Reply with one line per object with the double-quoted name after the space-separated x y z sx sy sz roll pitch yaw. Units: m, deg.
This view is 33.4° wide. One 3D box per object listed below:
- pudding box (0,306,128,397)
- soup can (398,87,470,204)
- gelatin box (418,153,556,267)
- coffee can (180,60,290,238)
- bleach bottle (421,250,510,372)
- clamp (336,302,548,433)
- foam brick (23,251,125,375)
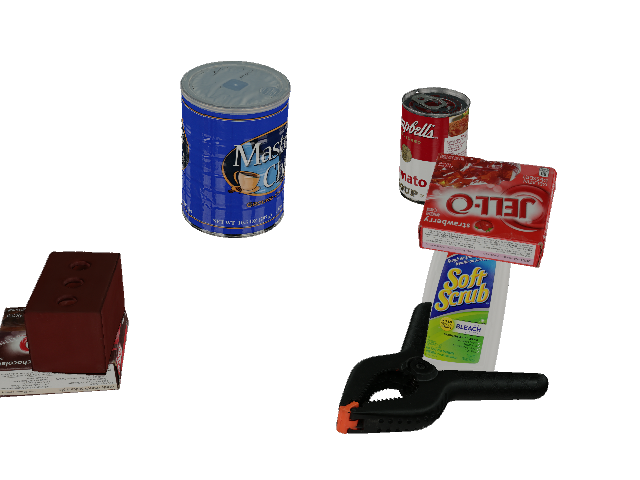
-0.234 0.097 0.964 0.113 0.039 0.090 -5 33 -2 "pudding box"
0.114 -0.095 1.080 0.068 0.102 0.068 0 31 0 "soup can"
0.121 -0.024 0.772 0.089 0.073 0.030 9 -37 13 "gelatin box"
-0.083 -0.088 1.030 0.103 0.140 0.103 3 33 -2 "coffee can"
0.164 0.034 1.215 0.103 0.251 0.068 8 15 15 "bleach bottle"
0.102 0.134 1.001 0.165 0.036 0.209 27 36 32 "clamp"
-0.169 0.049 0.741 0.053 0.051 0.078 2 31 -1 "foam brick"
